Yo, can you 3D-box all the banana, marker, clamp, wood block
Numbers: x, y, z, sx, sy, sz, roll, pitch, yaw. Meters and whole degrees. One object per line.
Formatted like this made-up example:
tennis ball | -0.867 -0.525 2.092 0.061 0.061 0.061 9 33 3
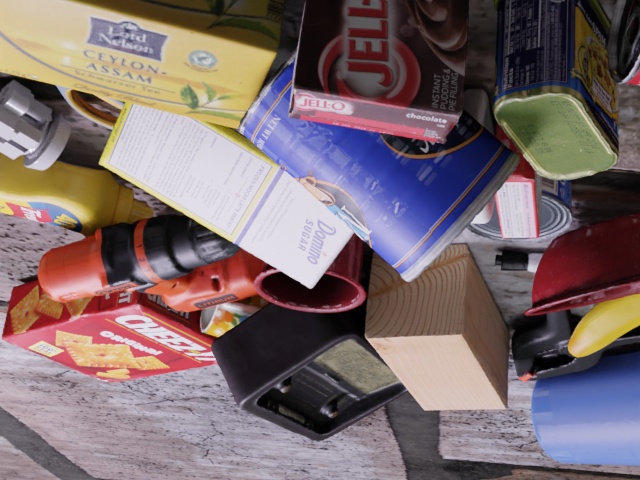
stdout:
banana | 0.308 0.056 0.931 0.198 0.069 0.037 -13 -168 22
marker | 0.215 0.022 0.938 0.121 0.020 0.020 4 155 6
clamp | 0.244 0.090 1.053 0.164 0.036 0.210 19 148 -21
wood block | 0.118 0.090 1.025 0.091 0.090 0.206 -3 152 21

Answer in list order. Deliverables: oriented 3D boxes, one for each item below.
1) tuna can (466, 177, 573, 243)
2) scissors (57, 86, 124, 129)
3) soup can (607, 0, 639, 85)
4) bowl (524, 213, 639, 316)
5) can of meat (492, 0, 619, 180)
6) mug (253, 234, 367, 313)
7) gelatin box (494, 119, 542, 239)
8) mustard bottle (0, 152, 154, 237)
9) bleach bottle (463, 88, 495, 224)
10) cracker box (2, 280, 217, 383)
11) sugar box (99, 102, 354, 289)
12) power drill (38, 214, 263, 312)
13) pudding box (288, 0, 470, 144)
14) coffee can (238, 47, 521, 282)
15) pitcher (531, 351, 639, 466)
tuna can | 0.152 -0.031 0.826 0.086 0.033 0.086 6 155 3
scissors | -0.180 -0.129 0.727 0.096 0.016 0.201 -13 148 33
soup can | 0.220 -0.114 0.593 0.102 0.068 0.068 8 155 -3
bowl | 0.234 0.015 0.840 0.162 0.055 0.162 -13 171 -2
can of meat | 0.142 -0.095 0.634 0.058 0.084 0.102 -10 150 31
mug | -0.006 0.001 0.878 0.093 0.081 0.117 2 155 10
gelatin box | 0.137 -0.052 0.738 0.030 0.073 0.089 0 154 15
mustard bottle | -0.230 -0.042 0.870 0.191 0.058 0.096 15 166 -18
bleach bottle | -0.002 -0.060 0.775 0.251 0.068 0.102 2 148 17
cracker box | -0.201 0.088 1.124 0.214 0.072 0.164 -14 148 36
sugar box | -0.056 -0.047 0.734 0.176 0.048 0.093 30 136 -6
power drill | -0.115 0.018 0.906 0.185 0.057 0.187 -12 167 21
pudding box | 0.034 -0.114 0.587 0.090 0.113 0.039 9 155 -5
coffee can | 0.036 -0.058 0.651 0.140 0.102 0.103 42 151 1
pitcher | 0.351 0.183 1.107 0.243 0.149 0.144 -14 159 43
